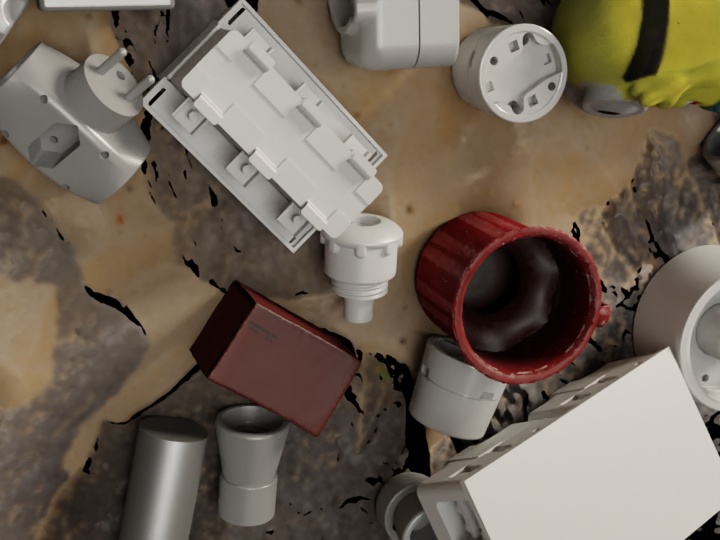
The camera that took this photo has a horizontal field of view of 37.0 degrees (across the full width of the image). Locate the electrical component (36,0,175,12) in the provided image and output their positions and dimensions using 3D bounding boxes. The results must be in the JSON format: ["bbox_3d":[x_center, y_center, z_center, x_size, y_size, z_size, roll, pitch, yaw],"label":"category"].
[{"bbox_3d":[-0.131,-0.170,0.541,0.066,0.047,0.076,-5,105,-17],"label":"electrical component"}]

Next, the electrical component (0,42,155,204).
[{"bbox_3d":[-0.139,-0.084,0.552,0.079,0.043,0.077,-32,117,30],"label":"electrical component"}]

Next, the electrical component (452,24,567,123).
[{"bbox_3d":[0.085,-0.116,0.628,0.055,0.047,0.055,-5,105,-18],"label":"electrical component"}]

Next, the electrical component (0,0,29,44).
[{"bbox_3d":[-0.199,-0.138,0.529,0.062,0.043,0.043,36,90,-22],"label":"electrical component"}]

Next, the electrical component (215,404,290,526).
[{"bbox_3d":[-0.066,0.119,0.642,0.044,0.044,0.065,0,108,-19],"label":"electrical component"}]

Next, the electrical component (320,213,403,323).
[{"bbox_3d":[0.000,0.000,0.632,0.048,0.048,0.062,-4,112,-18],"label":"electrical component"}]

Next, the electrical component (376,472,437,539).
[{"bbox_3d":[0.038,0.157,0.678,0.045,0.055,0.045,-5,105,-18],"label":"electrical component"}]

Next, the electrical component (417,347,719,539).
[{"bbox_3d":[0.134,0.136,0.662,0.186,0.060,0.105,-25,91,-33],"label":"electrical component"}]

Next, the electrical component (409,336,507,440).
[{"bbox_3d":[0.061,0.073,0.665,0.055,0.055,0.047,14,103,-21],"label":"electrical component"}]

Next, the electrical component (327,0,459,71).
[{"bbox_3d":[0.017,-0.159,0.590,0.059,0.054,0.095,-6,106,-17],"label":"electrical component"}]

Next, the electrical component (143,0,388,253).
[{"bbox_3d":[-0.047,-0.075,0.586,0.078,0.063,0.121,-46,113,-3],"label":"electrical component"}]

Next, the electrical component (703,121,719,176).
[{"bbox_3d":[0.256,-0.075,0.693,0.047,0.055,0.055,40,89,-19],"label":"electrical component"}]

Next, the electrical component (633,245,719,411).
[{"bbox_3d":[0.245,0.042,0.715,0.108,0.060,0.108,-5,105,-18],"label":"electrical component"}]
